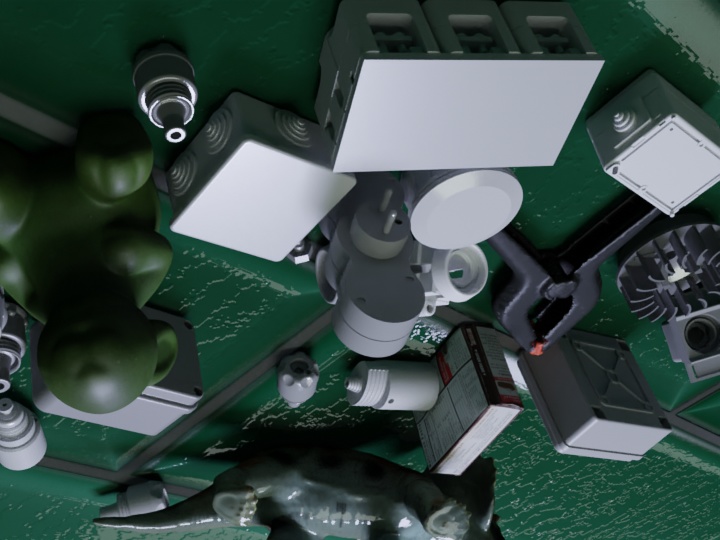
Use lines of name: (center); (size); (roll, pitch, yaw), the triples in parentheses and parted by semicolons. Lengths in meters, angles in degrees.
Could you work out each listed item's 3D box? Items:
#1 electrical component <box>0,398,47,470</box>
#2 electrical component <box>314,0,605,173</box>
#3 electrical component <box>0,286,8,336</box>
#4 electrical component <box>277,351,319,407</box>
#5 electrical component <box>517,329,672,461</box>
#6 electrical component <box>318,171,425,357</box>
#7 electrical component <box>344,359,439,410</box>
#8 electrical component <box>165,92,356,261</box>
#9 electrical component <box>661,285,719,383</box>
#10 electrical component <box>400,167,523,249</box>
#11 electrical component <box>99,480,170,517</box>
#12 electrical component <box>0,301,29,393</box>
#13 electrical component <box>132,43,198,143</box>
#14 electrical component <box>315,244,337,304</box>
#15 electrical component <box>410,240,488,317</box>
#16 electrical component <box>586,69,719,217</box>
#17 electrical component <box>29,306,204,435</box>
electrical component: (-0.274, 0.127, 0.854); (0.040, 0.040, 0.078); (-9, 144, -11)
electrical component: (0.056, -0.114, 0.654); (0.150, 0.061, 0.089); (-4, 142, -19)
electrical component: (-0.250, 0.021, 0.691); (0.043, 0.077, 0.079); (-12, 144, -8)
electrical component: (-0.054, 0.097, 0.913); (0.035, 0.035, 0.061); (-7, 146, -14)
electrical component: (0.213, 0.113, 0.983); (0.109, 0.108, 0.056); (13, 132, -35)
electrical component: (0.010, -0.020, 0.694); (0.052, 0.138, 0.073); (5, 139, -16)
electrical component: (0.024, 0.100, 0.942); (0.081, 0.043, 0.043); (6, 138, -29)
electrical component: (-0.066, -0.059, 0.687); (0.100, 0.048, 0.100); (17, 132, -39)
electrical component: (0.345, 0.048, 0.984); (0.121, 0.078, 0.063); (-17, 174, -1)
electrical component: (0.068, -0.056, 0.746); (0.080, 0.051, 0.080); (-12, 144, -9)
electrical component: (-0.211, 0.223, 1.006); (0.062, 0.043, 0.043); (-14, 144, -4)
electrical component: (-0.254, 0.055, 0.748); (0.048, 0.062, 0.048); (-11, 144, -8)
electrical component: (-0.108, -0.097, 0.607); (0.035, 0.061, 0.035); (-11, 144, -8)
electrical component: (0.000, 0.000, 0.798); (0.055, 0.048, 0.066); (-10, 144, -24)
electrical component: (0.062, 0.001, 0.805); (0.048, 0.066, 0.055); (11, 169, -34)
electrical component: (0.205, -0.093, 0.752); (0.096, 0.061, 0.062); (27, 127, -34)
electrical component: (-0.176, 0.067, 0.784); (0.057, 0.078, 0.113); (-37, 140, 30)
